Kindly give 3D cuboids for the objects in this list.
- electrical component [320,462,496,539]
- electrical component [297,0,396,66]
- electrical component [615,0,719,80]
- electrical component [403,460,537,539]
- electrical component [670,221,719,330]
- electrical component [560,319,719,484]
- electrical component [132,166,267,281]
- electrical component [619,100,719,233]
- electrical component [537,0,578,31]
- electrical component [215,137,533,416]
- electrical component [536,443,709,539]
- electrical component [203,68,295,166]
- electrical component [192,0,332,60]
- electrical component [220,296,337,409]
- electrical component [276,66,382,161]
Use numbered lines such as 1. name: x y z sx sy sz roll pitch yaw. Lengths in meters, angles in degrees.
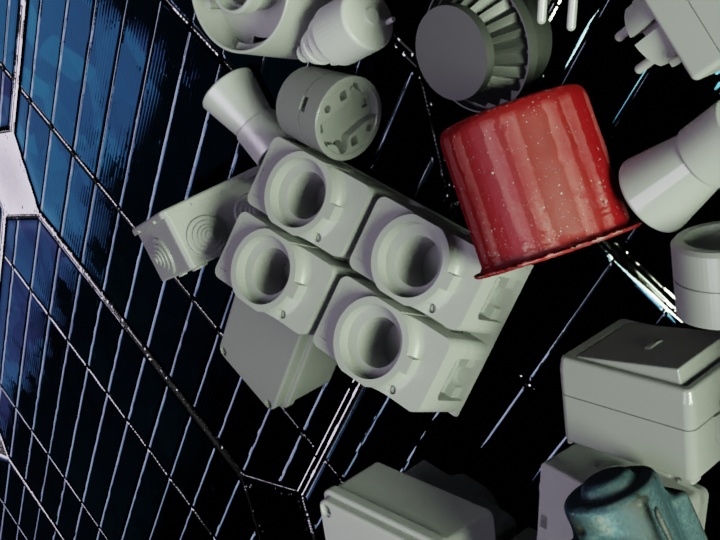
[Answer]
1. electrical component: 0.034 0.195 0.695 0.109 0.056 0.108 14 120 45
2. electrical component: -0.013 -0.148 0.678 0.078 0.040 0.040 -14 98 52
3. electrical component: 0.149 -0.119 0.496 0.077 0.047 0.065 -37 80 52
4. electrical component: 0.093 0.222 0.738 0.186 0.060 0.105 27 129 39
5. electrical component: 0.211 0.023 0.496 0.138 0.052 0.073 11 118 47
6. electrical component: 0.153 0.063 0.579 0.096 0.062 0.061 13 119 46
7. electrical component: -0.114 -0.033 0.811 0.048 0.100 0.100 64 155 -5
8. electrical component: 0.164 -0.053 0.522 0.044 0.044 0.065 58 137 10
9. electrical component: 0.100 -0.159 0.534 0.077 0.044 0.079 26 128 40
10. electrical component: 0.000 0.000 0.686 0.186 0.060 0.105 32 102 33
11. electrical component: 0.152 0.157 0.641 0.100 0.048 0.099 25 125 44
12. electrical component: -0.077 -0.108 0.777 0.065 0.044 0.044 52 141 10
13. electrical component: -0.064 -0.189 0.717 0.099 0.064 0.099 10 107 37
14. electrical component: -0.056 0.042 0.820 0.078 0.057 0.113 46 139 23
15. electrical component: -0.022 -0.104 0.702 0.047 0.055 0.055 27 129 43
